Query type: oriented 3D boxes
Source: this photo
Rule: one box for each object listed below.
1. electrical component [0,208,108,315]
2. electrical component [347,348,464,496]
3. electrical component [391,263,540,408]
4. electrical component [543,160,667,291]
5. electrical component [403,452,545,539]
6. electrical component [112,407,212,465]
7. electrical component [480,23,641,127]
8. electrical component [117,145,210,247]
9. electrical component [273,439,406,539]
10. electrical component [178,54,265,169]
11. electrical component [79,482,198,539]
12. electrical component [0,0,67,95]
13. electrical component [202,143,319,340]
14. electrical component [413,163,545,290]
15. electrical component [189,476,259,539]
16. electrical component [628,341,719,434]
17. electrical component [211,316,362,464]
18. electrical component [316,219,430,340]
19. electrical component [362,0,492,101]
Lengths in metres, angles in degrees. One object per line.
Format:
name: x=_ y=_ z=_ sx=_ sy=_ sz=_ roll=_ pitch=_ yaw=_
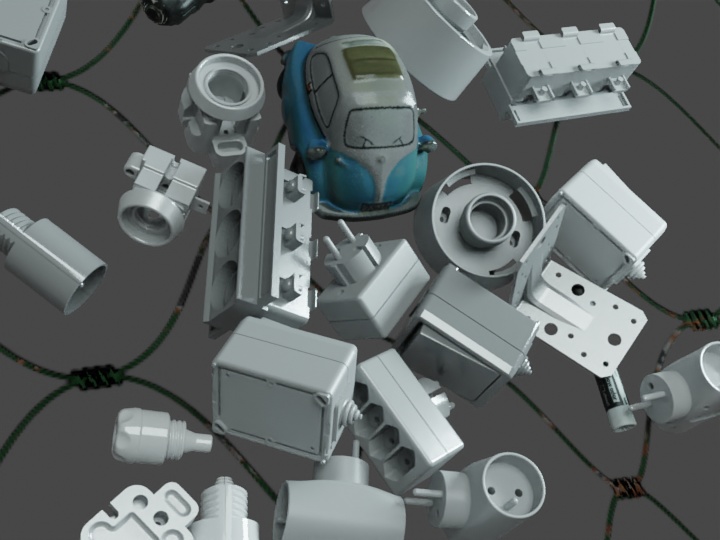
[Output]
electrical component: x=-0.214 y=-0.011 z=0.716 sx=0.081 sy=0.043 sz=0.043 roll=37 pitch=56 yaw=3
electrical component: x=0.036 y=0.098 z=0.741 sx=0.076 sy=0.047 sz=0.083 roll=-21 pitch=68 yaw=-44
electrical component: x=0.079 y=0.054 z=0.771 sx=0.096 sy=0.061 sz=0.061 roll=33 pitch=56 yaw=1
electrical component: x=0.197 y=-0.032 z=0.862 sx=0.096 sy=0.061 sz=0.061 roll=44 pitch=57 yaw=8
electrical component: x=0.069 y=0.151 z=0.703 sx=0.079 sy=0.077 sz=0.043 roll=8 pitch=59 yaw=-14
electrical component: x=-0.125 y=0.108 z=0.685 sx=0.061 sy=0.035 sz=0.035 roll=9 pitch=59 yaw=-17
electrical component: x=0.176 y=-0.172 z=0.934 sx=0.121 sy=0.063 sz=0.078 roll=-11 pitch=66 yaw=-25
electrical component: x=-0.142 y=-0.050 z=0.763 sx=0.066 sy=0.048 sz=0.055 roll=23 pitch=49 yaw=-6
electrical component: x=-0.013 y=0.146 z=0.697 sx=0.077 sy=0.043 sz=0.079 roll=11 pitch=58 yaw=-14
electrical component: x=-0.104 y=-0.125 z=0.812 sx=0.058 sy=0.057 sz=0.078 roll=-9 pitch=65 yaw=-24
electrical component: x=-0.135 y=0.167 z=0.634 sx=0.058 sy=0.057 sz=0.078 roll=43 pitch=57 yaw=8
electrical component: x=-0.254 y=-0.184 z=0.790 sx=0.062 sy=0.061 sz=0.096 roll=16 pitch=58 yaw=-10
electrical component: x=-0.068 y=-0.016 z=0.757 sx=0.063 sy=0.079 sz=0.121 roll=21 pitch=54 yaw=-32
electrical component: x=0.093 y=-0.034 z=0.835 sx=0.099 sy=0.064 sz=0.099 roll=2 pitch=78 yaw=-10
electrical component: x=-0.084 y=0.167 z=0.660 sx=0.043 sy=0.043 sz=0.081 roll=6 pitch=60 yaw=-16
electrical component: x=0.235 y=0.091 z=0.796 sx=0.079 sy=0.077 sz=0.043 roll=-9 pitch=65 yaw=-24
electrical component: x=-0.041 y=0.076 z=0.696 sx=0.096 sy=0.061 sz=0.061 roll=14 pitch=37 yaw=13
electrical component: x=0.000 y=0.000 z=0.764 sx=0.065 sy=0.047 sz=0.076 roll=-51 pitch=119 yaw=-34
electrical component: x=0.061 y=-0.198 z=0.879 sx=0.108 sy=0.060 sz=0.108 roll=38 pitch=23 yaw=-20
